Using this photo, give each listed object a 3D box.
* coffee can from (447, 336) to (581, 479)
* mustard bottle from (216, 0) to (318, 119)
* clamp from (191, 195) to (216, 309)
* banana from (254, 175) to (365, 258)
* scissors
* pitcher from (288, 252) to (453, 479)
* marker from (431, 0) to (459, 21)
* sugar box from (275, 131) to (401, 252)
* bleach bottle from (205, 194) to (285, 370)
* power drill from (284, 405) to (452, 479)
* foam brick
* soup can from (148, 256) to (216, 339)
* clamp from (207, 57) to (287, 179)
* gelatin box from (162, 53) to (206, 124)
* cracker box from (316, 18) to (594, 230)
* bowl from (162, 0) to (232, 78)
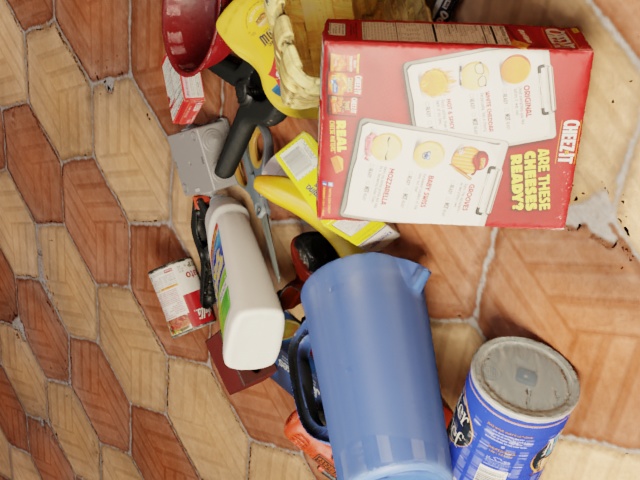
[{"bbox_3d":[0.178,0.177,1.024,0.103,0.102,0.140,44,139,32],"label":"coffee can"},{"bbox_3d":[-0.023,-0.186,1.127,0.192,0.096,0.058,54,-175,18],"label":"mustard bottle"},{"bbox_3d":[-0.137,0.024,1.440,0.120,0.039,0.171,13,117,49],"label":"clamp"},{"bbox_3d":[0.009,-0.006,1.184,0.198,0.069,0.037,54,162,-1],"label":"banana"},{"bbox_3d":[-0.064,-0.055,1.275,0.096,0.016,0.202,-58,45,40],"label":"scissors"},{"bbox_3d":[0.051,0.148,1.068,0.149,0.145,0.243,99,167,-51],"label":"pitcher"},{"bbox_3d":[0.109,-0.205,0.992,0.020,0.020,0.121,54,143,21],"label":"marker"},{"bbox_3d":[0.021,-0.043,1.082,0.093,0.048,0.176,56,-173,19],"label":"sugar box"},{"bbox_3d":[-0.104,0.036,1.319,0.251,0.068,0.103,-111,27,-47],"label":"bleach bottle"},{"bbox_3d":[0.069,0.232,1.213,0.184,0.057,0.188,37,135,-7],"label":"power drill"},{"bbox_3d":[-0.098,0.145,1.330,0.051,0.052,0.078,-37,77,55],"label":"foam brick"},{"bbox_3d":[-0.198,0.082,1.531,0.069,0.068,0.102,-25,86,56],"label":"soup can"},{"bbox_3d":[-0.080,-0.162,1.255,0.210,0.036,0.164,-6,92,53],"label":"clamp"},{"bbox_3d":[-0.169,-0.198,1.323,0.073,0.030,0.089,138,122,-64],"label":"gelatin box"},{"bbox_3d":[0.105,-0.097,0.896,0.072,0.213,0.164,-88,0,-60],"label":"cracker box"},{"bbox_3d":[-0.128,-0.268,1.238,0.162,0.055,0.162,3,94,59],"label":"bowl"}]
